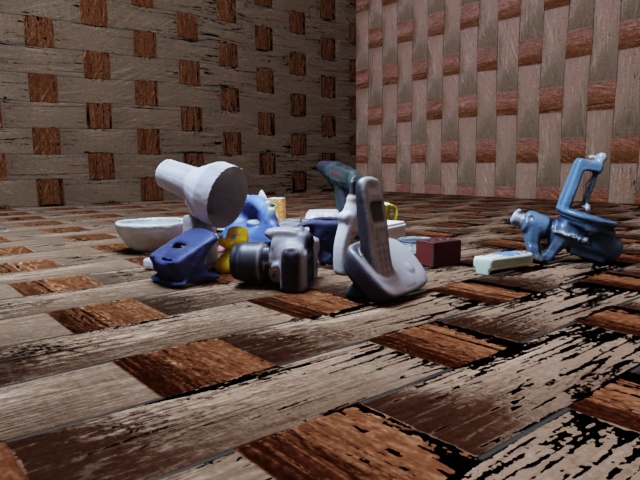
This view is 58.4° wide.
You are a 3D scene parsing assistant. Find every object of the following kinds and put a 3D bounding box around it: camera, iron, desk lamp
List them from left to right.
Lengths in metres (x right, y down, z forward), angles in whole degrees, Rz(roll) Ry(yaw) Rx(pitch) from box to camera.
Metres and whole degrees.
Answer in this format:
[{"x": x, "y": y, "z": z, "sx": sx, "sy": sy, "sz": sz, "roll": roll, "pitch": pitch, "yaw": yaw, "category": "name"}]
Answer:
[{"x": -0.241, "y": -0.047, "z": 1.094, "sx": 0.202, "sy": 0.213, "sz": 0.118, "roll": 4, "pitch": 9, "yaw": 28, "category": "desk lamp"}, {"x": -0.132, "y": -0.033, "z": 1.253, "sx": 0.119, "sy": 0.141, "sz": 0.257, "roll": -5, "pitch": 9, "yaw": -28, "category": "iron"}, {"x": -0.076, "y": 0.026, "z": 0.974, "sx": 0.136, "sy": 0.101, "sz": 0.143, "roll": 1, "pitch": 8, "yaw": 9, "category": "camera"}]

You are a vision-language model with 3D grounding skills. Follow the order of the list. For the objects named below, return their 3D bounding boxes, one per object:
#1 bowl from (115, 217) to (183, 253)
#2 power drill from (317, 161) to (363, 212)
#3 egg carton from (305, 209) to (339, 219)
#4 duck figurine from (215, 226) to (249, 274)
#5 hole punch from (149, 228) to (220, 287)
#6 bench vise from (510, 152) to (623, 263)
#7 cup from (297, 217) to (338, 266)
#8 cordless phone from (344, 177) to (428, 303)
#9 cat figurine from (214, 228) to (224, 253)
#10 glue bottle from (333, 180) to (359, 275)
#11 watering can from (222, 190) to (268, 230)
[{"x": -0.391, "y": -0.010, "z": 1.342, "sx": 0.167, "sy": 0.075, "sz": 0.167, "roll": 0, "pitch": 8, "yaw": 0, "category": "bowl"}, {"x": 0.055, "y": -0.135, "z": 1.729, "sx": 0.076, "sy": 0.208, "sz": 0.228, "roll": -5, "pitch": 9, "yaw": -30, "category": "power drill"}, {"x": 0.009, "y": -0.048, "z": 1.613, "sx": 0.107, "sy": 0.069, "sz": 0.150, "roll": 0, "pitch": 8, "yaw": 1, "category": "egg carton"}, {"x": -0.153, "y": 0.016, "z": 1.105, "sx": 0.105, "sy": 0.086, "sz": 0.077, "roll": -7, "pitch": 10, "yaw": -38, "category": "duck figurine"}, {"x": -0.237, "y": 0.029, "z": 0.997, "sx": 0.101, "sy": 0.091, "sz": 0.108, "roll": -8, "pitch": 11, "yaw": -43, "category": "hole punch"}, {"x": 0.498, "y": -0.063, "z": 1.145, "sx": 0.207, "sy": 0.220, "sz": 0.121, "roll": -1, "pitch": 8, "yaw": -3, "category": "bench vise"}, {"x": 0.011, "y": 0.004, "z": 1.144, "sx": 0.118, "sy": 0.095, "sz": 0.091, "roll": -4, "pitch": 9, "yaw": -25, "category": "cup"}, {"x": 0.101, "y": -0.005, "z": 0.875, "sx": 0.093, "sy": 0.185, "sz": 0.148, "roll": 5, "pitch": 10, "yaw": 33, "category": "cordless phone"}, {"x": -0.256, "y": -0.023, "z": 1.273, "sx": 0.067, "sy": 0.118, "sz": 0.128, "roll": -1, "pitch": 8, "yaw": -1, "category": "cat figurine"}, {"x": 0.060, "y": -0.025, "z": 1.065, "sx": 0.078, "sy": 0.173, "sz": 0.037, "roll": -8, "pitch": 11, "yaw": -42, "category": "glue bottle"}, {"x": -0.232, "y": -0.102, "z": 1.565, "sx": 0.173, "sy": 0.194, "sz": 0.100, "roll": -5, "pitch": 9, "yaw": -27, "category": "watering can"}]
